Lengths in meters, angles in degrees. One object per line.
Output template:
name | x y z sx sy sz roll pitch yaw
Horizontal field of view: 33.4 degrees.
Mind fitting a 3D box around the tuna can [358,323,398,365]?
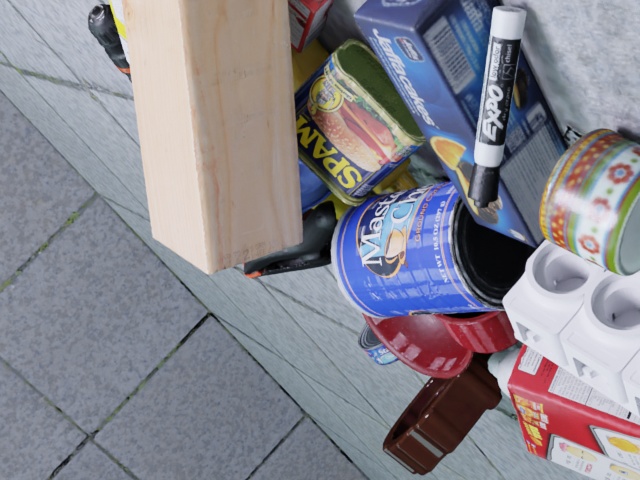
tuna can | 0.089 0.112 1.307 0.033 0.086 0.086 46 168 -19

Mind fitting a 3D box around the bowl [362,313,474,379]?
bowl | 0.106 0.057 1.070 0.162 0.055 0.162 33 141 31

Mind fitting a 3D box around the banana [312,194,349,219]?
banana | 0.016 -0.038 1.108 0.069 0.037 0.198 -3 -162 -41

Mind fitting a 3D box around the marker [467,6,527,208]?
marker | 0.103 -0.076 0.629 0.020 0.020 0.121 31 124 46

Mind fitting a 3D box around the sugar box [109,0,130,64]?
sugar box | -0.134 -0.208 0.930 0.048 0.093 0.176 43 167 5

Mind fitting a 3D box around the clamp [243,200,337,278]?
clamp | -0.006 0.001 0.981 0.210 0.036 0.164 -14 165 37

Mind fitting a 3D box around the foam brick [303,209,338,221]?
foam brick | 0.012 -0.017 1.197 0.051 0.053 0.078 38 166 23

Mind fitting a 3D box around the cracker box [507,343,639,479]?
cracker box | 0.260 0.147 0.811 0.214 0.072 0.164 18 158 26

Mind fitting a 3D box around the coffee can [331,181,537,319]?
coffee can | 0.091 0.007 0.829 0.102 0.102 0.141 48 149 -22

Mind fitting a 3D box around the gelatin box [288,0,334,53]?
gelatin box | -0.026 -0.189 0.802 0.073 0.030 0.089 44 167 2

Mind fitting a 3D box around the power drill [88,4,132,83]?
power drill | -0.172 -0.162 1.181 0.188 0.057 0.184 57 -173 32

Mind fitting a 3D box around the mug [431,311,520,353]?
mug | 0.137 0.039 0.938 0.081 0.093 0.117 52 -163 -52

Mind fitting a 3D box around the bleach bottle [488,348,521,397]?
bleach bottle | 0.247 0.159 1.025 0.102 0.068 0.251 51 168 -33

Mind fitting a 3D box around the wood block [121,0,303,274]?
wood block | -0.077 -0.093 0.786 0.091 0.090 0.206 29 130 49

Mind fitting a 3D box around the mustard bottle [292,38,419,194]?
mustard bottle | 0.009 -0.104 0.897 0.191 0.058 0.096 43 149 -4

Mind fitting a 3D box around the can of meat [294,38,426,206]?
can of meat | 0.026 -0.091 0.818 0.102 0.057 0.084 45 128 -5

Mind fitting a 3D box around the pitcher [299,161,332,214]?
pitcher | -0.083 -0.063 1.040 0.149 0.144 0.243 65 156 6
